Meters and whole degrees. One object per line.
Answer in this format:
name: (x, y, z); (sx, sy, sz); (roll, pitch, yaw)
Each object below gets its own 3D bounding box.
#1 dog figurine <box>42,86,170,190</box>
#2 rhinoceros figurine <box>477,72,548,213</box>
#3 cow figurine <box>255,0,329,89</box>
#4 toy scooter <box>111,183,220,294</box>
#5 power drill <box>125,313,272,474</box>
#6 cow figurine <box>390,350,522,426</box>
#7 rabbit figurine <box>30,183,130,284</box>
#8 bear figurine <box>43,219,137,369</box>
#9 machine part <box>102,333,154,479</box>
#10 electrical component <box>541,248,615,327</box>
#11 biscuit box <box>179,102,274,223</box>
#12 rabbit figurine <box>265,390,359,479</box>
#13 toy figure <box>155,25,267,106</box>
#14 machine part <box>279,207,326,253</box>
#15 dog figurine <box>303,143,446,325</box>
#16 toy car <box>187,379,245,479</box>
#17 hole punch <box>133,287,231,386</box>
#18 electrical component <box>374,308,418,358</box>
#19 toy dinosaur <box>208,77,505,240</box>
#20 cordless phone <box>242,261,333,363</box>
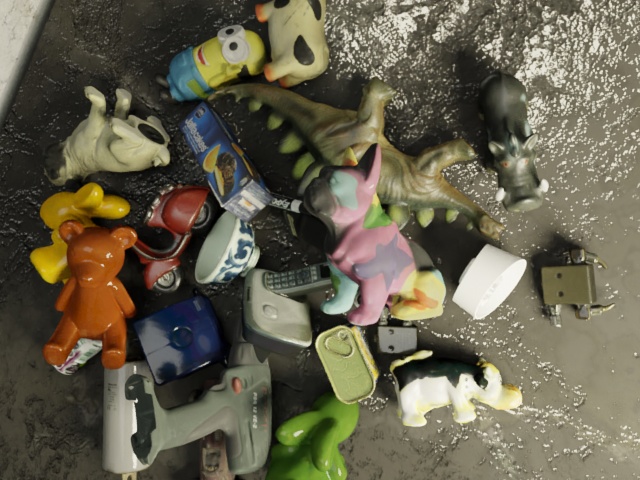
dog figurine: (-0.352, -0.132, 0.884); (0.172, 0.121, 0.190); (48, 113, 15)
rhinoceros figurine: (0.256, -0.129, 0.711); (0.073, 0.112, 0.190); (-7, 77, 12)
cow figurine: (-0.027, -0.338, 0.809); (0.127, 0.085, 0.195); (-9, 82, 20)
toy scooter: (-0.247, -0.017, 0.831); (0.135, 0.075, 0.184); (28, 89, -8)
power drill: (-0.160, 0.213, 0.751); (0.086, 0.207, 0.232); (-26, 68, 42)
cow figurine: (0.183, 0.193, 0.731); (0.167, 0.068, 0.098); (-9, 85, 5)
rabbit figurine: (-0.398, -0.022, 0.875); (0.162, 0.121, 0.173); (-46, 59, 5)
bear figurine: (-0.328, 0.076, 0.780); (0.120, 0.132, 0.195); (9, 127, -13)
machine part: (-0.303, 0.270, 0.848); (0.079, 0.079, 0.243); (0, 88, 14)
electrical component: (0.341, 0.062, 0.715); (0.078, 0.045, 0.102); (-15, 80, 42)
biscuit box: (-0.144, -0.120, 0.802); (0.059, 0.062, 0.203); (-40, 56, 9)
rabbit figurine: (-0.010, 0.283, 0.750); (0.121, 0.159, 0.170); (22, 77, 24)
toy figure: (-0.169, -0.271, 0.844); (0.180, 0.089, 0.082); (-22, 95, 21)
machine part: (-0.002, -0.002, 0.776); (0.139, 0.084, 0.039); (31, 58, 35)
dog figurine: (0.071, -0.009, 0.674); (0.191, 0.109, 0.219); (-3, 99, -22)
toy car: (-0.160, 0.317, 0.824); (0.089, 0.053, 0.202); (-2, 87, 17)
hole punch: (-0.213, 0.153, 0.829); (0.116, 0.092, 0.142); (-27, 78, 8)
electrical component: (0.110, 0.144, 0.778); (0.063, 0.021, 0.094); (-1, 88, 15)
toy dinosaur: (0.048, -0.129, 0.768); (0.472, 0.105, 0.198); (38, 98, 14)
cordless phone: (-0.015, 0.087, 0.760); (0.184, 0.147, 0.088); (-16, 122, 4)
